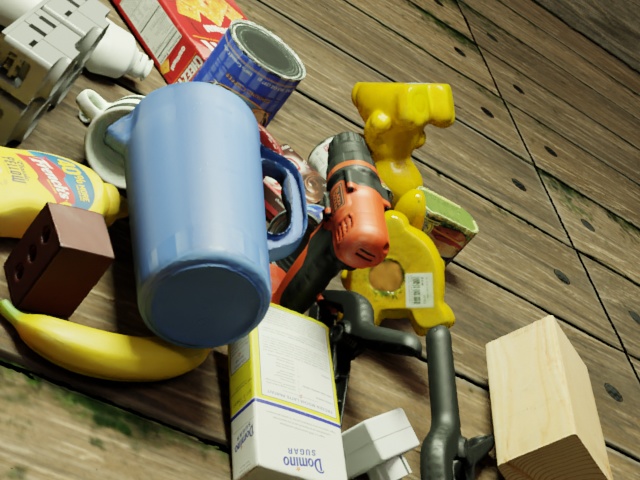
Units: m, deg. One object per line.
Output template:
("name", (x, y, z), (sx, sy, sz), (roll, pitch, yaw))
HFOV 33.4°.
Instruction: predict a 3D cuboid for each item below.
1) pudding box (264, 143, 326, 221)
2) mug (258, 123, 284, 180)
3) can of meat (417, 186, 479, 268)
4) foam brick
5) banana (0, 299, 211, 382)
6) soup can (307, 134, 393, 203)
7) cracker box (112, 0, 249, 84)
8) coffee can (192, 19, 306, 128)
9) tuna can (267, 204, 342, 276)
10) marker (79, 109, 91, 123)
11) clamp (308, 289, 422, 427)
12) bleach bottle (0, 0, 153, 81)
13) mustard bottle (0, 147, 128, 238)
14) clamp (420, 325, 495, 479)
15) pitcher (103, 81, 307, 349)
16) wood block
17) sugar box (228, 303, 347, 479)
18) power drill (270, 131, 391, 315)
("pudding box", (-0.043, -0.063, 1.246), (0.090, 0.039, 0.113), (44, 27, 9))
("mug", (-0.104, -0.080, 1.145), (0.093, 0.082, 0.117), (44, 27, 9))
("can of meat", (0.136, -0.010, 1.343), (0.102, 0.084, 0.057), (25, 30, -28))
("foam brick", (-0.211, 0.017, 0.864), (0.051, 0.078, 0.053), (17, 34, -40))
("banana", (-0.161, 0.086, 0.866), (0.197, 0.037, 0.070), (17, 35, -38))
("soup can", (0.036, -0.075, 1.334), (0.068, 0.069, 0.102), (5, 42, -49))
("cracker box", (-0.151, -0.261, 1.376), (0.163, 0.072, 0.214), (1, 46, -51))
("coffee can", (-0.097, -0.165, 1.219), (0.102, 0.140, 0.103), (30, 28, -18))
("tuna can", (-0.016, 0.006, 1.122), (0.086, 0.086, 0.033), (48, 30, 17))
("marker", (-0.216, -0.141, 1.166), (0.020, 0.020, 0.120), (47, 28, 15))
("clamp", (0.034, 0.094, 1.024), (0.039, 0.120, 0.171), (47, 15, -35))
("bleach bottle", (-0.300, -0.254, 1.188), (0.250, 0.068, 0.102), (28, 29, -27))
("mustard bottle", (-0.246, -0.038, 0.926), (0.191, 0.058, 0.096), (9, 37, -47))
("clamp", (0.122, 0.192, 1.009), (0.164, 0.036, 0.209), (67, 25, -21))
("pitcher", (-0.097, -0.022, 0.940), (0.145, 0.149, 0.243), (58, 13, -39))
("wood block", (0.241, 0.186, 1.144), (0.090, 0.090, 0.206), (54, 21, -23))
("sugar box", (-0.031, 0.139, 0.920), (0.093, 0.048, 0.176), (23, 42, -28))
("power drill", (-0.007, 0.001, 1.027), (0.057, 0.188, 0.184), (26, 31, -22))
